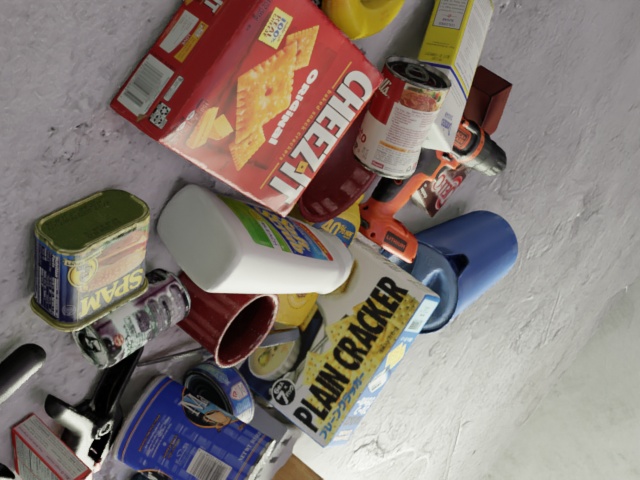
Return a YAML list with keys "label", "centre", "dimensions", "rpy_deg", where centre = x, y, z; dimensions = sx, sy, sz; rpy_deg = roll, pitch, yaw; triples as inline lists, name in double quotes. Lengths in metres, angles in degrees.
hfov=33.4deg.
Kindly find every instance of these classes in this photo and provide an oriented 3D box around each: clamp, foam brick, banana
- label: "clamp"
  centre: [-0.229, 0.176, 1.042]
  dimensions: [0.120, 0.039, 0.172]
  rpy_deg: [-27, 144, -46]
- label: "foam brick"
  centre: [0.201, -0.171, 1.354]
  dimensions: [0.052, 0.051, 0.078]
  rpy_deg: [-33, 149, -41]
- label: "banana"
  centre: [0.037, -0.218, 0.991]
  dimensions: [0.197, 0.037, 0.070]
  rpy_deg: [-37, 151, -61]
- label: "clamp"
  centre: [-0.317, 0.169, 0.878]
  dimensions: [0.209, 0.036, 0.165]
  rpy_deg: [-14, 134, -55]

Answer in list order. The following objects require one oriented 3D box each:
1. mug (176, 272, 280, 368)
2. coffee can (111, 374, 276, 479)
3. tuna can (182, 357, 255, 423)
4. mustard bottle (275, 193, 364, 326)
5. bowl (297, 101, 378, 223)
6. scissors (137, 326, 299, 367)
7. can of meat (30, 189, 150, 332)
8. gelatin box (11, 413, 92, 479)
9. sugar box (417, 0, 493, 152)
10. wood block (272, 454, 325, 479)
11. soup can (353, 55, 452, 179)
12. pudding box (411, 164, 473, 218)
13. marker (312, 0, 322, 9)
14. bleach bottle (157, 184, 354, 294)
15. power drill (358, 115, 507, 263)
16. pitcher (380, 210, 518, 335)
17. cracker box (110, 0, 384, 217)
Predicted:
- label: "mug"
  centre: [-0.102, 0.077, 1.090]
  dimensions: [0.093, 0.082, 0.117]
  rpy_deg: [-38, 151, -33]
- label: "coffee can"
  centre: [-0.132, 0.219, 1.122]
  dimensions: [0.102, 0.140, 0.103]
  rpy_deg: [-59, 172, -14]
- label: "tuna can"
  centre: [-0.115, 0.176, 1.194]
  dimensions: [0.033, 0.086, 0.086]
  rpy_deg: [-29, 146, -40]
- label: "mustard bottle"
  centre: [-0.008, 0.002, 1.191]
  dimensions: [0.096, 0.058, 0.192]
  rpy_deg: [25, 99, -50]
- label: "bowl"
  centre: [0.013, -0.100, 1.102]
  dimensions: [0.162, 0.055, 0.162]
  rpy_deg: [-41, 153, -27]
- label: "scissors"
  centre: [-0.098, 0.115, 1.160]
  dimensions: [0.201, 0.096, 0.016]
  rpy_deg: [-11, 94, -59]
- label: "can of meat"
  centre: [-0.189, 0.014, 0.884]
  dimensions: [0.101, 0.057, 0.084]
  rpy_deg: [-31, 144, -42]
- label: "gelatin box"
  centre: [-0.249, 0.216, 0.997]
  dimensions: [0.030, 0.089, 0.073]
  rpy_deg: [-35, 149, -36]
- label: "sugar box"
  centre: [0.139, -0.194, 1.156]
  dimensions: [0.176, 0.048, 0.093]
  rpy_deg: [-70, 157, -10]
- label: "wood block"
  centre: [-0.043, 0.328, 1.372]
  dimensions: [0.091, 0.206, 0.090]
  rpy_deg: [-52, 155, -6]
- label: "soup can"
  centre: [0.079, -0.119, 1.044]
  dimensions: [0.068, 0.069, 0.102]
  rpy_deg: [-21, 139, -51]
- label: "pudding box"
  centre: [0.153, -0.088, 1.388]
  dimensions: [0.090, 0.039, 0.113]
  rpy_deg: [-51, 155, -4]
- label: "marker"
  centre: [-0.005, -0.214, 0.965]
  dimensions: [0.121, 0.020, 0.020]
  rpy_deg: [-60, 155, 14]
- label: "bleach bottle"
  centre: [-0.045, 0.007, 1.058]
  dimensions: [0.068, 0.103, 0.250]
  rpy_deg: [-48, 155, 19]
- label: "power drill"
  centre: [0.129, -0.069, 1.294]
  dimensions: [0.184, 0.057, 0.188]
  rpy_deg: [28, 97, -40]
- label: "pitcher"
  centre: [0.178, 0.039, 1.517]
  dimensions: [0.242, 0.149, 0.145]
  rpy_deg: [-24, 127, -53]
- label: "cracker box"
  centre: [-0.051, -0.126, 0.904]
  dimensions: [0.164, 0.072, 0.213]
  rpy_deg: [-54, 149, 3]
